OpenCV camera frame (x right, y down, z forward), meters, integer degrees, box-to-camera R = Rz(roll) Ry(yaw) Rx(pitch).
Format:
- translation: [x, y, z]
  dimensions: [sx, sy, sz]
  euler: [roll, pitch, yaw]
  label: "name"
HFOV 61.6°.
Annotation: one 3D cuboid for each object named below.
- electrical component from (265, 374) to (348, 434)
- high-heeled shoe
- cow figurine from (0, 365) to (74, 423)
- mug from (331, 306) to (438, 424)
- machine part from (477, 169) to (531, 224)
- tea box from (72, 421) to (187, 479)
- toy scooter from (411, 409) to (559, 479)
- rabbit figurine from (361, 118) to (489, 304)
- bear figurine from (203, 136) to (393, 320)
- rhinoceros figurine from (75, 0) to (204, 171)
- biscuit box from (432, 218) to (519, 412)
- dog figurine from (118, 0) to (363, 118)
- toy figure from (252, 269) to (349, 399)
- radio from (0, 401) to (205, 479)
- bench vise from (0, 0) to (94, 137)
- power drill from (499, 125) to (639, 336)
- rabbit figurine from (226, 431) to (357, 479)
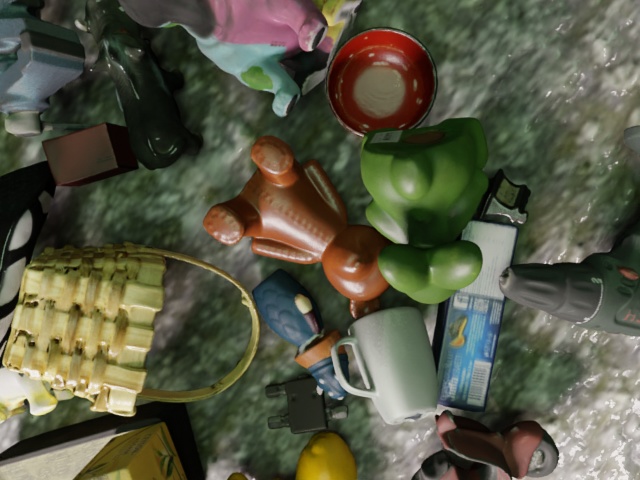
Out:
- translation: [-0.015, 0.185, 0.613]
  dimensions: [0.094, 0.021, 0.063]
  euler: [-10, 66, 7]
  label: "electrical component"
- translation: [-0.325, 0.030, 0.570]
  dimensions: [0.086, 0.249, 0.145]
  euler: [3, 129, 11]
  label: "high-heeled shoe"
- translation: [-0.324, 0.149, 0.626]
  dimensions: [0.167, 0.068, 0.098]
  euler: [-19, 87, 5]
  label: "cow figurine"
- translation: [0.071, 0.133, 0.554]
  dimensions: [0.109, 0.080, 0.107]
  euler: [-3, 60, -24]
  label: "mug"
- translation: [0.152, -0.060, 0.567]
  dimensions: [0.139, 0.084, 0.039]
  euler: [22, 129, 11]
  label: "machine part"
- translation: [-0.172, 0.286, 0.538]
  dimensions: [0.068, 0.098, 0.169]
  euler: [-18, 96, 6]
  label: "tea box"
- translation: [0.150, 0.245, 0.572]
  dimensions: [0.135, 0.075, 0.184]
  euler: [35, 105, -18]
  label: "toy scooter"
- translation: [0.105, -0.011, 0.493]
  dimensions: [0.121, 0.159, 0.170]
  euler: [-8, 114, 9]
  label: "rabbit figurine"
- translation: [0.000, -0.002, 0.555]
  dimensions: [0.196, 0.132, 0.120]
  euler: [39, 97, 7]
  label: "bear figurine"
- translation: [-0.192, -0.162, 0.562]
  dimensions: [0.073, 0.112, 0.190]
  euler: [-21, 86, 10]
  label: "rhinoceros figurine"
- translation: [0.160, 0.077, 0.579]
  dimensions: [0.059, 0.063, 0.202]
  euler: [9, 96, 3]
  label: "biscuit box"
- translation: [-0.087, -0.232, 0.515]
  dimensions: [0.219, 0.191, 0.108]
  euler: [32, 134, 0]
  label: "dog figurine"
- translation: [-0.013, 0.103, 0.593]
  dimensions: [0.058, 0.064, 0.154]
  euler: [-37, 87, -14]
  label: "toy figure"
- translation: [-0.258, 0.279, 0.625]
  dimensions: [0.230, 0.073, 0.131]
  euler: [-17, 94, 6]
  label: "radio"
- translation: [-0.363, -0.208, 0.576]
  dimensions: [0.241, 0.129, 0.223]
  euler: [-7, 105, 26]
  label: "bench vise"
- translation: [0.310, -0.005, 0.534]
  dimensions: [0.232, 0.086, 0.207]
  euler: [20, 88, -11]
  label: "power drill"
- translation: [-0.019, 0.300, 0.592]
  dimensions: [0.162, 0.122, 0.173]
  euler: [42, 78, -3]
  label: "rabbit figurine"
